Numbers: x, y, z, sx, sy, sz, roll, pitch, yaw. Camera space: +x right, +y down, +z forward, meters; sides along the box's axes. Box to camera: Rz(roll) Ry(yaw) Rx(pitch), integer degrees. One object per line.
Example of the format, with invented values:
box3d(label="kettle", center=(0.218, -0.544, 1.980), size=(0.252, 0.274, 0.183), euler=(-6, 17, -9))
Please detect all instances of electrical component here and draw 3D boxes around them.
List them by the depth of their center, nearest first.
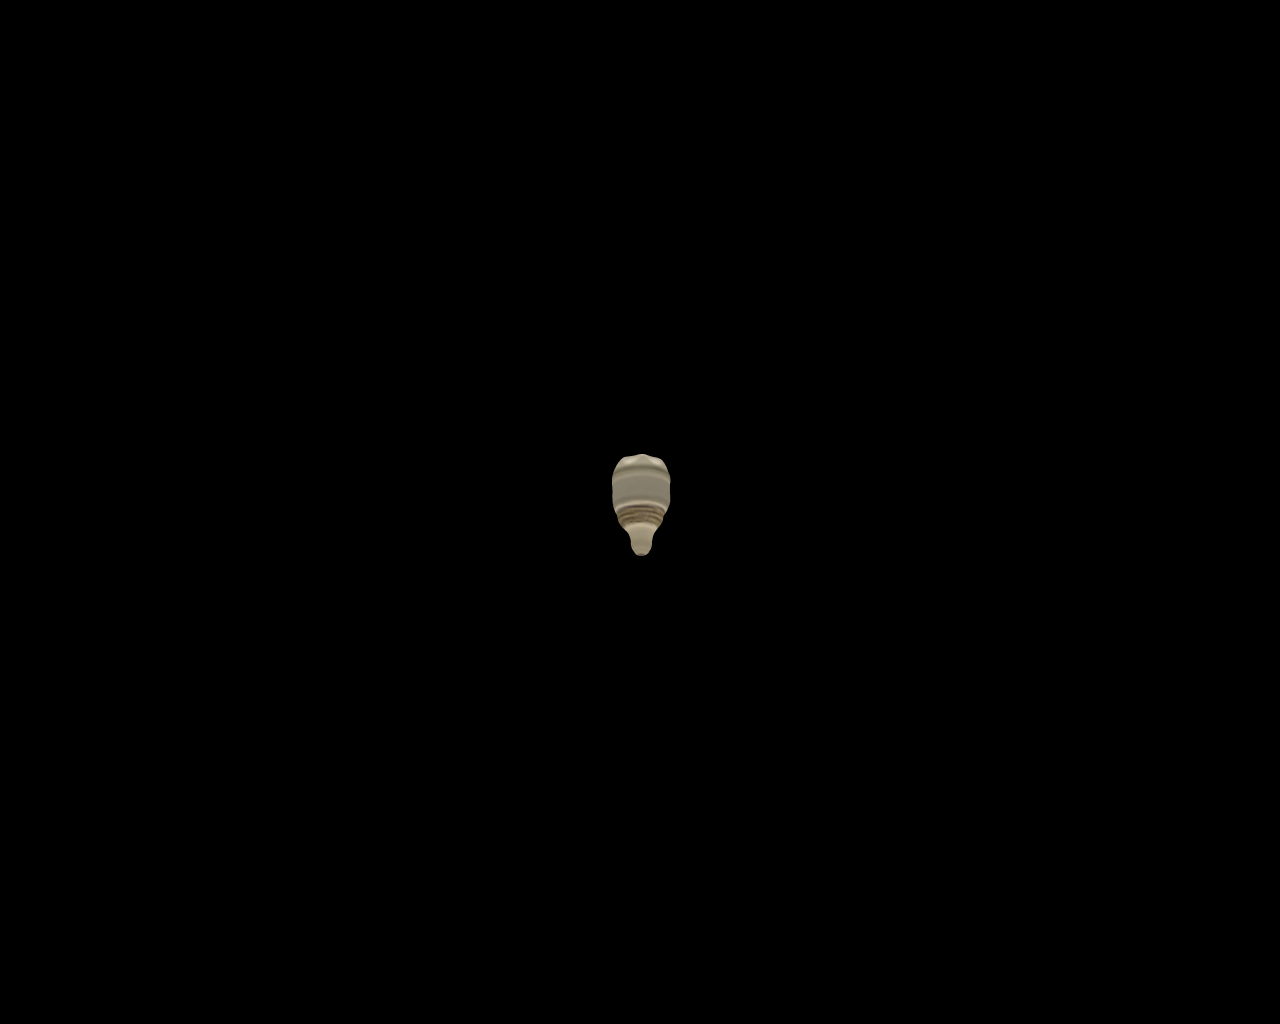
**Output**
box3d(label="electrical component", center=(0.001, -0.003, 0.650), size=(0.035, 0.061, 0.035), euler=(0, -20, 0))
